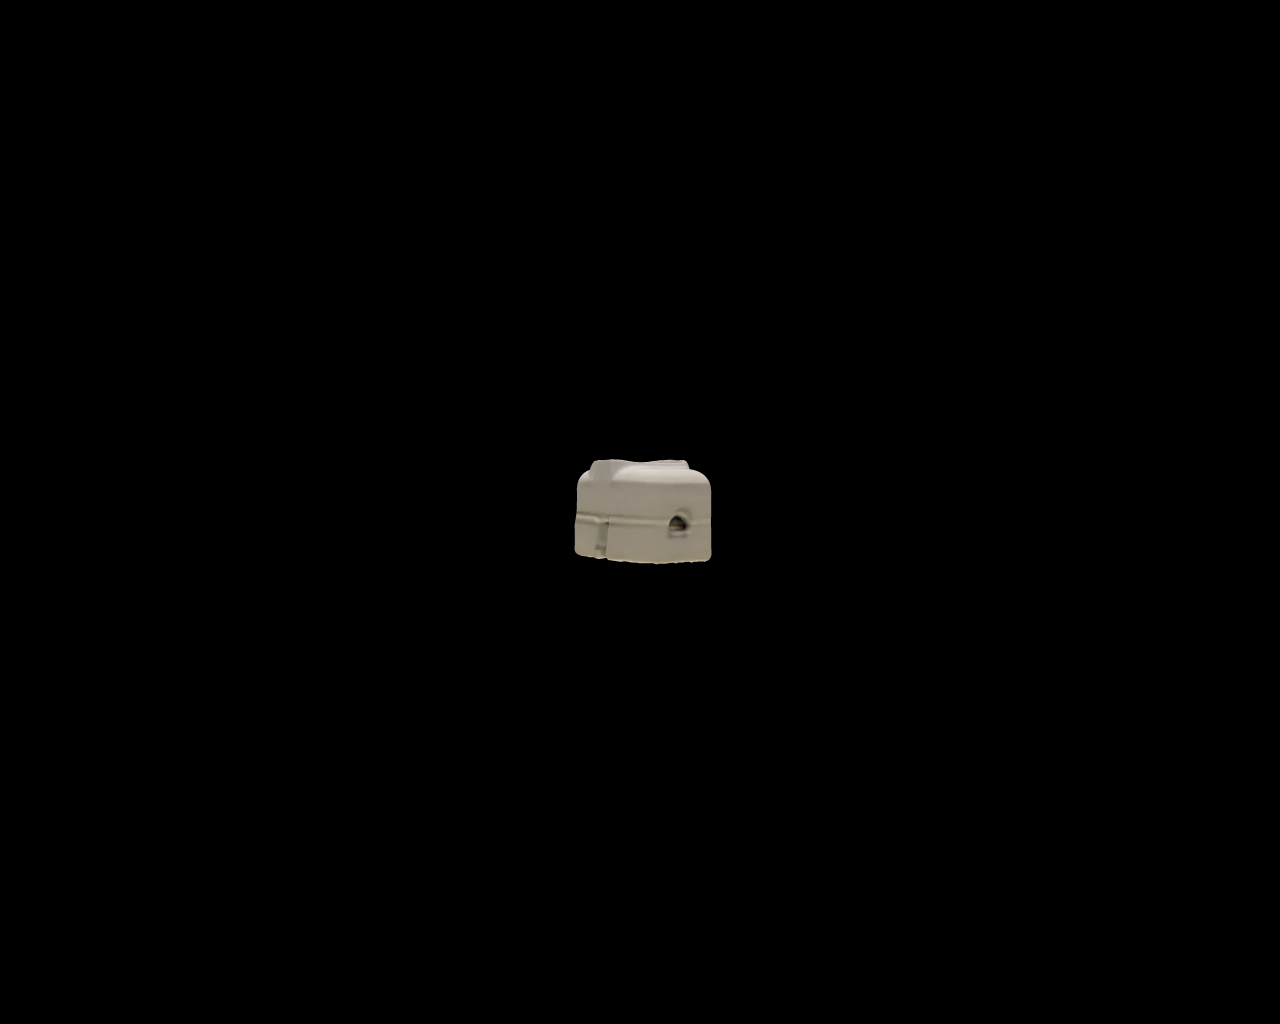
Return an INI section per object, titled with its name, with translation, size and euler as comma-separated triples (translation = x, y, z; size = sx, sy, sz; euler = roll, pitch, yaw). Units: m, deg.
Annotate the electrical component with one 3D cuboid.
[electrical component]
translation = 0.001, -0.003, 0.650
size = 0.054, 0.059, 0.095
euler = -1, 3, -28
